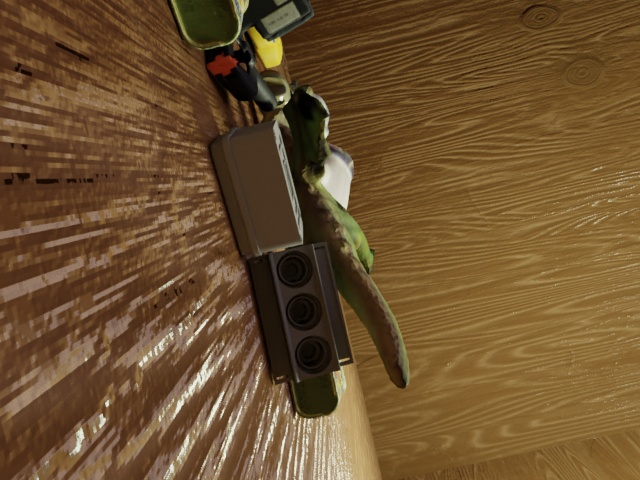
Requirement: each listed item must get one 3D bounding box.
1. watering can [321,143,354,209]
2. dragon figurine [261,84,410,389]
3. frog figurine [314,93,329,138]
[{"bbox_3d":[0.003,-0.054,1.066,0.340,0.104,0.229,83,19,-63],"label":"watering can"},{"bbox_3d":[-0.003,-0.049,0.583,0.417,0.123,0.238,-130,-157,-58],"label":"dragon figurine"},{"bbox_3d":[-0.047,-0.248,1.075,0.136,0.121,0.163,42,23,-15],"label":"frog figurine"}]
